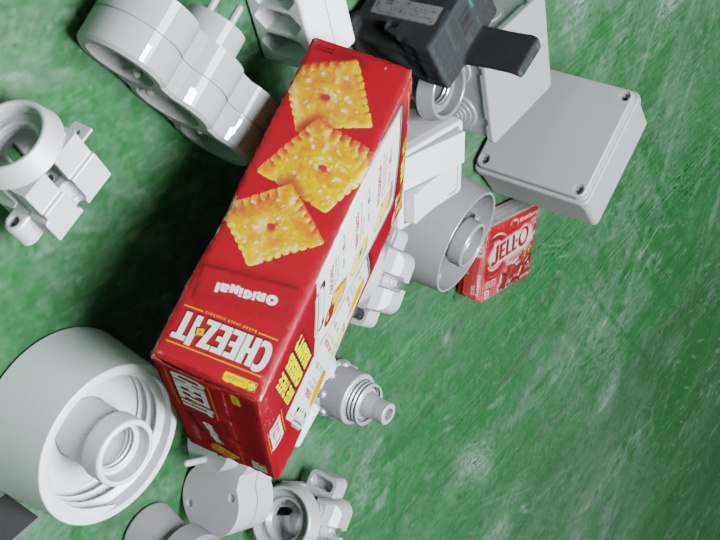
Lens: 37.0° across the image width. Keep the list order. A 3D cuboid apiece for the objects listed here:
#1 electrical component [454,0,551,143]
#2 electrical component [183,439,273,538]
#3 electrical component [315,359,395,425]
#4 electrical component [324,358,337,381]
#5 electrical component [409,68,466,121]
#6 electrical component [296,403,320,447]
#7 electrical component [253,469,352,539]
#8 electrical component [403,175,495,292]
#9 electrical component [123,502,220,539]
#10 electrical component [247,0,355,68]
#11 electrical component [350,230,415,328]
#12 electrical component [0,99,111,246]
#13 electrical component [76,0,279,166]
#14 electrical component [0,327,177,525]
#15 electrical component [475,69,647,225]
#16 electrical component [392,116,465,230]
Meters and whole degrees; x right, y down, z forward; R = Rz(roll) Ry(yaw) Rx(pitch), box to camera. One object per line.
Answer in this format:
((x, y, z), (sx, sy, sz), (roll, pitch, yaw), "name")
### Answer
((0.105, -0.163, 0.847), (0.099, 0.048, 0.099), (-46, 141, -30), "electrical component")
((-0.091, 0.116, 0.726), (0.074, 0.052, 0.138), (-2, 110, -55), "electrical component")
((-0.002, 0.100, 0.835), (0.048, 0.062, 0.048), (-32, 133, -42), "electrical component")
((-0.041, 0.048, 0.765), (0.045, 0.045, 0.055), (-36, 135, -39), "electrical component")
((0.042, -0.134, 0.768), (0.066, 0.055, 0.048), (-54, 144, -21), "electrical component")
((-0.061, 0.118, 0.781), (0.078, 0.040, 0.040), (-61, 146, -11), "electrical component")
((-0.047, 0.193, 0.830), (0.057, 0.058, 0.078), (22, 90, -60), "electrical component")
((0.065, -0.034, 0.874), (0.099, 0.064, 0.099), (-49, 156, -30), "electrical component")
((-0.124, 0.187, 0.717), (0.045, 0.055, 0.045), (-32, 133, -42), "electrical component")
((-0.028, -0.177, 0.651), (0.075, 0.047, 0.083), (-47, 142, -29), "electrical component")
((0.000, 0.000, 0.785), (0.057, 0.058, 0.078), (18, 93, -60), "electrical component")
((-0.162, -0.052, 0.535), (0.066, 0.048, 0.055), (-57, 153, -17), "electrical component")
((-0.088, -0.121, 0.593), (0.073, 0.052, 0.138), (-62, 147, -9), "electrical component")
((-0.153, 0.093, 0.616), (0.108, 0.060, 0.108), (-31, 132, -42), "electrical component")
((0.172, -0.108, 0.922), (0.108, 0.109, 0.056), (-62, 149, -9), "electrical component")
((0.038, -0.078, 0.790), (0.096, 0.061, 0.061), (-34, 134, -41), "electrical component")
